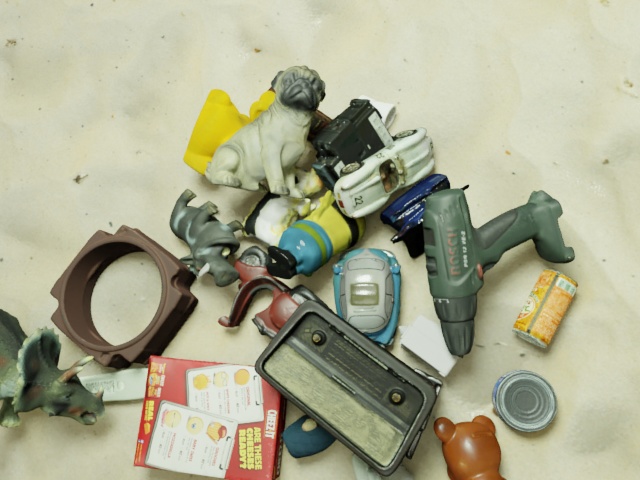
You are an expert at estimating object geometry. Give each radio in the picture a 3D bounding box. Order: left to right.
[{"bbox_3d":[0.039,0.192,0.733,0.230,0.073,0.131,35,85,15],"label":"radio"}]

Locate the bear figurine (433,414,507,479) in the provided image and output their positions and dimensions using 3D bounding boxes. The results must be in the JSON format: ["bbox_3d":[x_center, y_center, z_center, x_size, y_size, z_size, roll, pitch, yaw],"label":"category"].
[{"bbox_3d":[0.212,0.348,0.730,0.131,0.120,0.196,-61,38,33],"label":"bear figurine"}]

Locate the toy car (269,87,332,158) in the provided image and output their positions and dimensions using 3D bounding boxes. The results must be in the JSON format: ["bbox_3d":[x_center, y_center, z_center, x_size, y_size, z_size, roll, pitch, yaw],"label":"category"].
[{"bbox_3d":[-0.022,-0.205,0.928,0.202,0.053,0.089,38,88,15],"label":"toy car"}]

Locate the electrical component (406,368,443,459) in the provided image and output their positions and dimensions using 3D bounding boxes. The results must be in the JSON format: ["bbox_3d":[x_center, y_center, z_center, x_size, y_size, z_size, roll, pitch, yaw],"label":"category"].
[{"bbox_3d":[0.136,0.248,0.778,0.048,0.074,0.119,24,85,16],"label":"electrical component"}]

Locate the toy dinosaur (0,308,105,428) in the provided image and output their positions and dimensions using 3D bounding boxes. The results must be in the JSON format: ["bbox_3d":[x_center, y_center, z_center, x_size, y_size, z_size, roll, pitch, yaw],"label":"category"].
[{"bbox_3d":[-0.519,0.178,0.854,0.405,0.131,0.192,29,92,26],"label":"toy dinosaur"}]

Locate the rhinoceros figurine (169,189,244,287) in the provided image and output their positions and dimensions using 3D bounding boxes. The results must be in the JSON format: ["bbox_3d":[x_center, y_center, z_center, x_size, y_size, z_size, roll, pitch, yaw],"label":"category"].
[{"bbox_3d":[-0.186,-0.001,0.863,0.112,0.073,0.191,-50,52,4],"label":"rhinoceros figurine"}]

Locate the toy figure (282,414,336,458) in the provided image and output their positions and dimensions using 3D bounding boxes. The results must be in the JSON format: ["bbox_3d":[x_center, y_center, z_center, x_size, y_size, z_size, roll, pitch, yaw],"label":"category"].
[{"bbox_3d":[0.021,0.271,0.795,0.154,0.064,0.058,-25,72,2],"label":"toy figure"}]

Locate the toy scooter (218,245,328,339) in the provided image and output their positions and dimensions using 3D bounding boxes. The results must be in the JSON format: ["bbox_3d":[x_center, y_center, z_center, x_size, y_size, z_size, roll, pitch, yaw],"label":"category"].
[{"bbox_3d":[-0.085,0.107,0.848,0.184,0.075,0.135,37,85,19],"label":"toy scooter"}]

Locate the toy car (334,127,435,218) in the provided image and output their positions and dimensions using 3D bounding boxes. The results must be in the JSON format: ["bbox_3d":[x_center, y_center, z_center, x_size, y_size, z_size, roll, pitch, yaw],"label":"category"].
[{"bbox_3d":[0.106,-0.106,0.831,0.202,0.073,0.056,-34,29,-23],"label":"toy car"}]

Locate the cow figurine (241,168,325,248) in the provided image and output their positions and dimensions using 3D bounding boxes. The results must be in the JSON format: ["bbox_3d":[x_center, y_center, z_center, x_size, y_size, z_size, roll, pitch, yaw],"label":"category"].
[{"bbox_3d":[-0.055,-0.063,0.892,0.098,0.068,0.167,29,82,21],"label":"cow figurine"}]

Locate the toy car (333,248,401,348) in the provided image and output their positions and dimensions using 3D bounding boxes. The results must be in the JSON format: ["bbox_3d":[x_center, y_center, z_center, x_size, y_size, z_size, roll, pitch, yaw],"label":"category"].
[{"bbox_3d":[0.068,0.083,0.815,0.109,0.103,0.161,0,74,10],"label":"toy car"}]

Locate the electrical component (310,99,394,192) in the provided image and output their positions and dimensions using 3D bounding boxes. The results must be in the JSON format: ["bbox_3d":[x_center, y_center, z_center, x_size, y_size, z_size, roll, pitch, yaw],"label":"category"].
[{"bbox_3d":[0.052,-0.141,0.857,0.134,0.114,0.058,-46,31,-15],"label":"electrical component"}]

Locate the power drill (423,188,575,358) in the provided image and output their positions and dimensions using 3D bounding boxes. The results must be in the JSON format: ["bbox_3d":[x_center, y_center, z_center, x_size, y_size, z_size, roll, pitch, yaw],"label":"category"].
[{"bbox_3d":[0.245,0.029,0.757,0.207,0.086,0.231,-17,95,-7],"label":"power drill"}]

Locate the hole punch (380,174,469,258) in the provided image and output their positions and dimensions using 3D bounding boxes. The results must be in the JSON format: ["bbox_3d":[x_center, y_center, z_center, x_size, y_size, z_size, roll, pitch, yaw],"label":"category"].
[{"bbox_3d":[0.153,-0.049,0.830,0.142,0.115,0.092,-34,65,0],"label":"hole punch"}]

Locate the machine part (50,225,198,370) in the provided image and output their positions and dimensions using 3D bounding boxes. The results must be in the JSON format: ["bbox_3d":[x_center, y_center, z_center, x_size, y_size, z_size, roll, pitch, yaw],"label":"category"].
[{"bbox_3d":[-0.323,0.092,0.886,0.202,0.087,0.201,35,84,14],"label":"machine part"}]

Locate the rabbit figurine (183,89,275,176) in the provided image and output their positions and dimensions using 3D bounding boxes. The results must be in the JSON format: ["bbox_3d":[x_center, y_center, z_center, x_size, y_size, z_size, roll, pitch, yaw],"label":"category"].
[{"bbox_3d":[-0.119,-0.172,0.901,0.173,0.122,0.162,29,117,-8],"label":"rabbit figurine"}]

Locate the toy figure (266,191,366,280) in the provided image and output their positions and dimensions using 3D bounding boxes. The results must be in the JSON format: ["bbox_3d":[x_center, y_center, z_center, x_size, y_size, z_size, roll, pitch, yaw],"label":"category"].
[{"bbox_3d":[-0.002,0.000,0.830,0.089,0.082,0.180,45,49,5],"label":"toy figure"}]

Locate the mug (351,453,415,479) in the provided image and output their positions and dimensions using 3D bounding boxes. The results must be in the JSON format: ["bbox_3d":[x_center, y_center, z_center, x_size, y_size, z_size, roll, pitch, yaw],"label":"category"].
[{"bbox_3d":[0.086,0.338,0.751,0.081,0.109,0.107,-37,61,5],"label":"mug"}]

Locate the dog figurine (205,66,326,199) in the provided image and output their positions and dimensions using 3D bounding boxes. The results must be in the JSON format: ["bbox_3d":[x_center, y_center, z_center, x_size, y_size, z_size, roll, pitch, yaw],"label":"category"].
[{"bbox_3d":[-0.086,-0.166,0.807,0.172,0.121,0.190,8,92,5],"label":"dog figurine"}]
